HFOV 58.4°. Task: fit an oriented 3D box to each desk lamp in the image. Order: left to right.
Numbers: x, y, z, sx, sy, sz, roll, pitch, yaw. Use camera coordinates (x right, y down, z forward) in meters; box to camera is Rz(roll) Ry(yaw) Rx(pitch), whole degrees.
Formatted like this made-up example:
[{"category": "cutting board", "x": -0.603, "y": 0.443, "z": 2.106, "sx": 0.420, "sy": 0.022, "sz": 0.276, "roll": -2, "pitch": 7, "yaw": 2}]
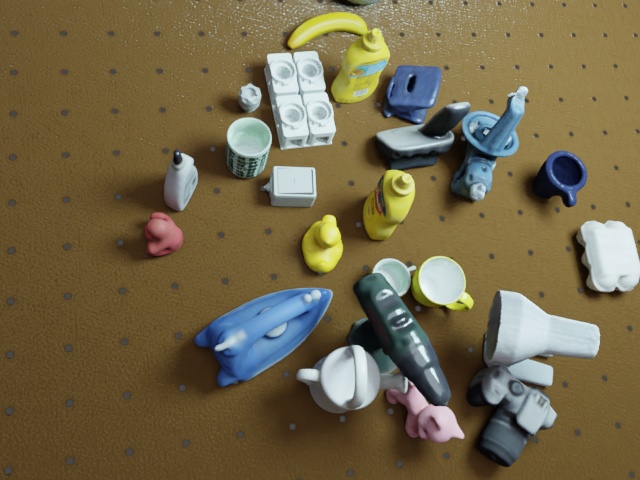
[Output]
[{"category": "desk lamp", "x": 0.363, "y": 0.173, "z": 0.995, "sx": 0.203, "sy": 0.213, "sz": 0.118, "roll": 14, "pitch": 69, "yaw": -7}]

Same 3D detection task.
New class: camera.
[{"category": "camera", "x": 0.326, "y": 0.312, "z": 1.001, "sx": 0.143, "sy": 0.100, "sz": 0.137, "roll": 38, "pitch": 69, "yaw": 3}]

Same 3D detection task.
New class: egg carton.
[{"category": "egg carton", "x": 0.586, "y": 0.033, "z": 1.165, "sx": 0.107, "sy": 0.069, "sz": 0.150, "roll": -2, "pitch": 72, "yaw": -12}]

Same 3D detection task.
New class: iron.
[{"category": "iron", "x": -0.074, "y": 0.134, "z": 0.957, "sx": 0.259, "sy": 0.141, "sz": 0.118, "roll": -30, "pitch": 80, "yaw": -19}]

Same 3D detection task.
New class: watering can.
[{"category": "watering can", "x": 0.054, "y": 0.222, "z": 0.925, "sx": 0.173, "sy": 0.194, "sz": 0.101, "roll": -15, "pitch": 75, "yaw": -16}]

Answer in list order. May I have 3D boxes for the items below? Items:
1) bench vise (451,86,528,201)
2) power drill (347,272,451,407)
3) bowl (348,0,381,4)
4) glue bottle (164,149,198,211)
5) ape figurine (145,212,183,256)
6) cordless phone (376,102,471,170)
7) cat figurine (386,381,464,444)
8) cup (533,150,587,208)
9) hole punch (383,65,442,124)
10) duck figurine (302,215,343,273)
[{"category": "bench vise", "x": 0.341, "y": -0.181, "z": 1.106, "sx": 0.121, "sy": 0.219, "sz": 0.207, "roll": 1, "pitch": 71, "yaw": -11}, {"category": "power drill", "x": 0.118, "y": 0.172, "z": 0.948, "sx": 0.076, "sy": 0.208, "sz": 0.229, "roll": -25, "pitch": 78, "yaw": -18}, {"category": "bowl", "x": 0.091, "y": -0.582, "z": 1.267, "sx": 0.167, "sy": 0.074, "sz": 0.167, "roll": 4, "pitch": 71, "yaw": -10}, {"category": "glue bottle", "x": -0.241, "y": -0.114, "z": 0.988, "sx": 0.037, "sy": 0.173, "sz": 0.078, "roll": 25, "pitch": 69, "yaw": -2}, {"category": "ape figurine", "x": -0.277, "y": -0.013, "z": 0.991, "sx": 0.076, "sy": 0.092, "sz": 0.078, "roll": 23, "pitch": 69, "yaw": -3}, {"category": "cordless phone", "x": 0.199, "y": -0.216, "z": 1.107, "sx": 0.148, "sy": 0.185, "sz": 0.094, "roll": -15, "pitch": 75, "yaw": -16}, {"category": "cat figurine", "x": 0.180, "y": 0.291, "z": 0.969, "sx": 0.067, "sy": 0.117, "sz": 0.128, "roll": -29, "pitch": 80, "yaw": -19}, {"category": "cup", "x": 0.488, "y": -0.112, "z": 1.180, "sx": 0.092, "sy": 0.095, "sz": 0.118, "roll": -3, "pitch": 72, "yaw": -12}, {"category": "hole punch", "x": 0.190, "y": -0.309, "z": 1.187, "sx": 0.101, "sy": 0.091, "sz": 0.109, "roll": 17, "pitch": 69, "yaw": -5}, {"category": "duck figurine", "x": 0.010, "y": 0.004, "z": 1.047, "sx": 0.077, "sy": 0.086, "sz": 0.104, "roll": 10, "pitch": 70, "yaw": -8}]
